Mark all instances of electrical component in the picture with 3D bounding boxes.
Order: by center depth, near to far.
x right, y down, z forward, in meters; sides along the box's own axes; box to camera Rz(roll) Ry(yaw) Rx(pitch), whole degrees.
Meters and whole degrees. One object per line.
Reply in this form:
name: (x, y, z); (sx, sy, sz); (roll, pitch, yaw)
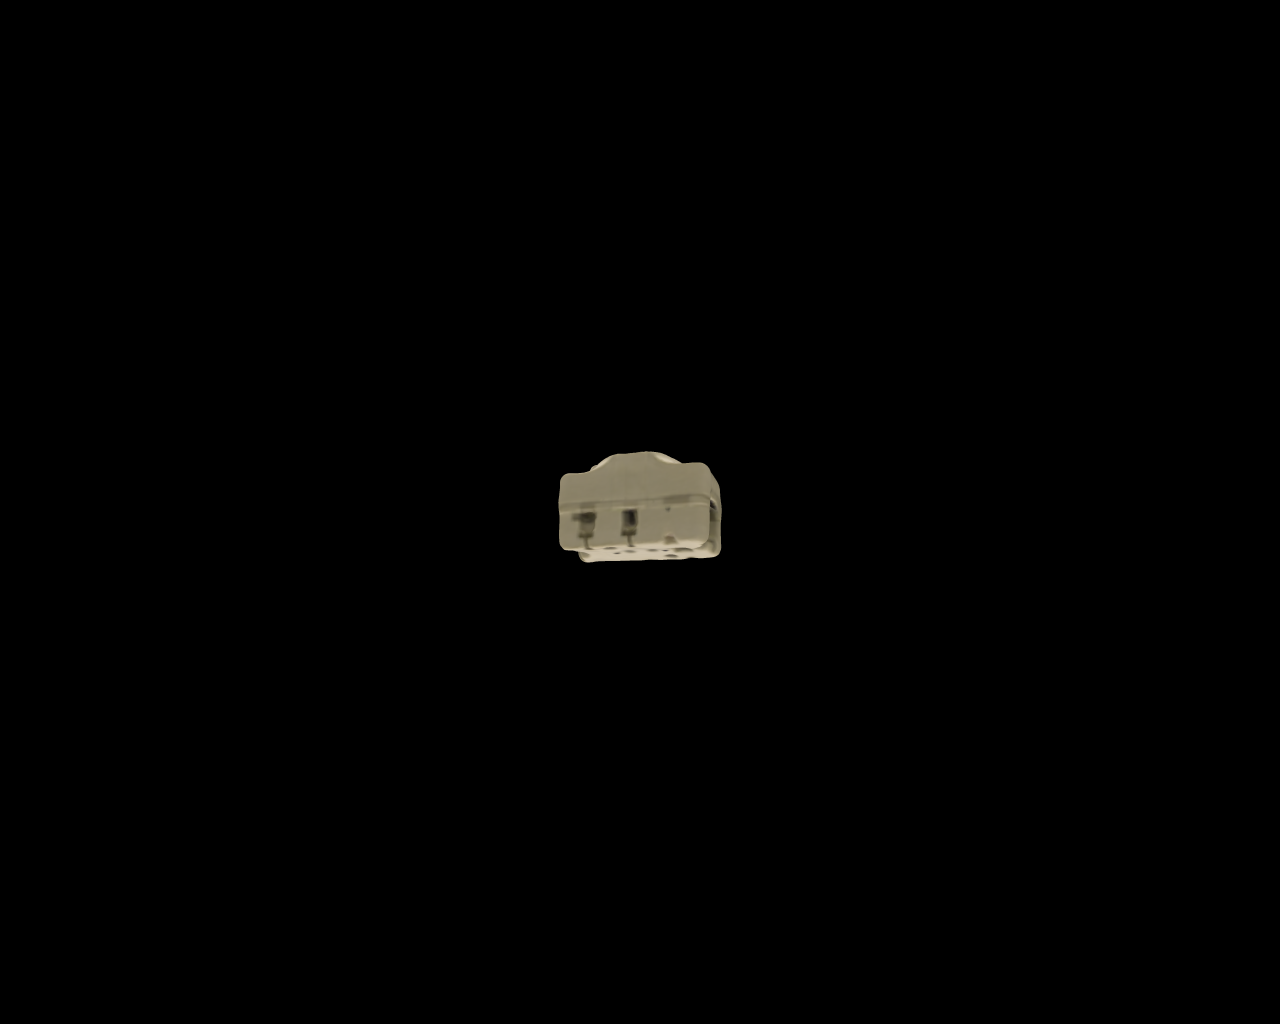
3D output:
electrical component: (0.001, -0.003, 0.650); (0.089, 0.056, 0.050); (-4, -15, 14)
